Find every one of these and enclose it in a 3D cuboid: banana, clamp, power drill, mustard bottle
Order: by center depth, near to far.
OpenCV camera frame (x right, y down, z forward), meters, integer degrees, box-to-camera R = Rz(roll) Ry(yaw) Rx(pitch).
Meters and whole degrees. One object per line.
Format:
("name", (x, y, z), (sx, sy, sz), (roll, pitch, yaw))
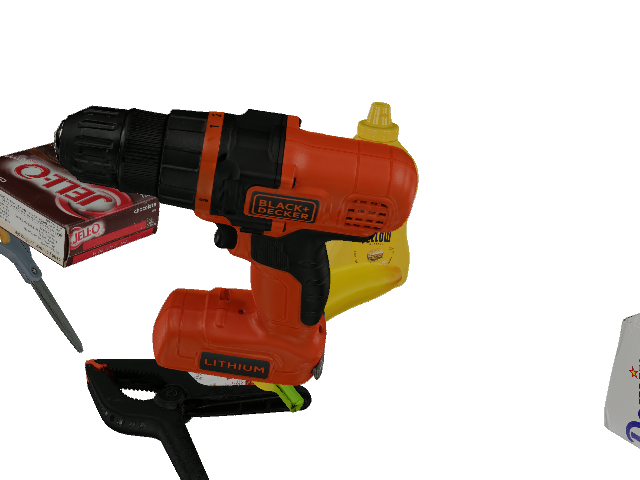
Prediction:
("power drill", (-0.053, 0.005, 0.594), (0.184, 0.057, 0.188), (9, -39, -4))
("banana", (-0.005, 0.062, 0.816), (0.070, 0.037, 0.197), (30, 39, 10))
("clamp", (-0.124, 0.150, 0.975), (0.210, 0.036, 0.164), (22, 36, 32))
("mustard bottle", (0.051, -0.044, 1.077), (0.096, 0.192, 0.058), (-2, 21, -20))

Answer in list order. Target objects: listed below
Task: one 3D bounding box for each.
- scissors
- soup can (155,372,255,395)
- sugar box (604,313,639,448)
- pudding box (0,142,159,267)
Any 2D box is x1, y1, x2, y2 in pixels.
("scissors", (-0.297, 0.017, 1.104), (0.016, 0.201, 0.096), (-26, 26, 25))
("soup can", (-0.123, 0.153, 1.171), (0.102, 0.068, 0.069), (-9, 6, -44))
("sugar box", (0.276, 0.124, 0.718), (0.048, 0.093, 0.176), (-15, 29, -37))
("pudding box", (-0.187, -0.029, 0.774), (0.114, 0.039, 0.089), (26, 30, 29))
